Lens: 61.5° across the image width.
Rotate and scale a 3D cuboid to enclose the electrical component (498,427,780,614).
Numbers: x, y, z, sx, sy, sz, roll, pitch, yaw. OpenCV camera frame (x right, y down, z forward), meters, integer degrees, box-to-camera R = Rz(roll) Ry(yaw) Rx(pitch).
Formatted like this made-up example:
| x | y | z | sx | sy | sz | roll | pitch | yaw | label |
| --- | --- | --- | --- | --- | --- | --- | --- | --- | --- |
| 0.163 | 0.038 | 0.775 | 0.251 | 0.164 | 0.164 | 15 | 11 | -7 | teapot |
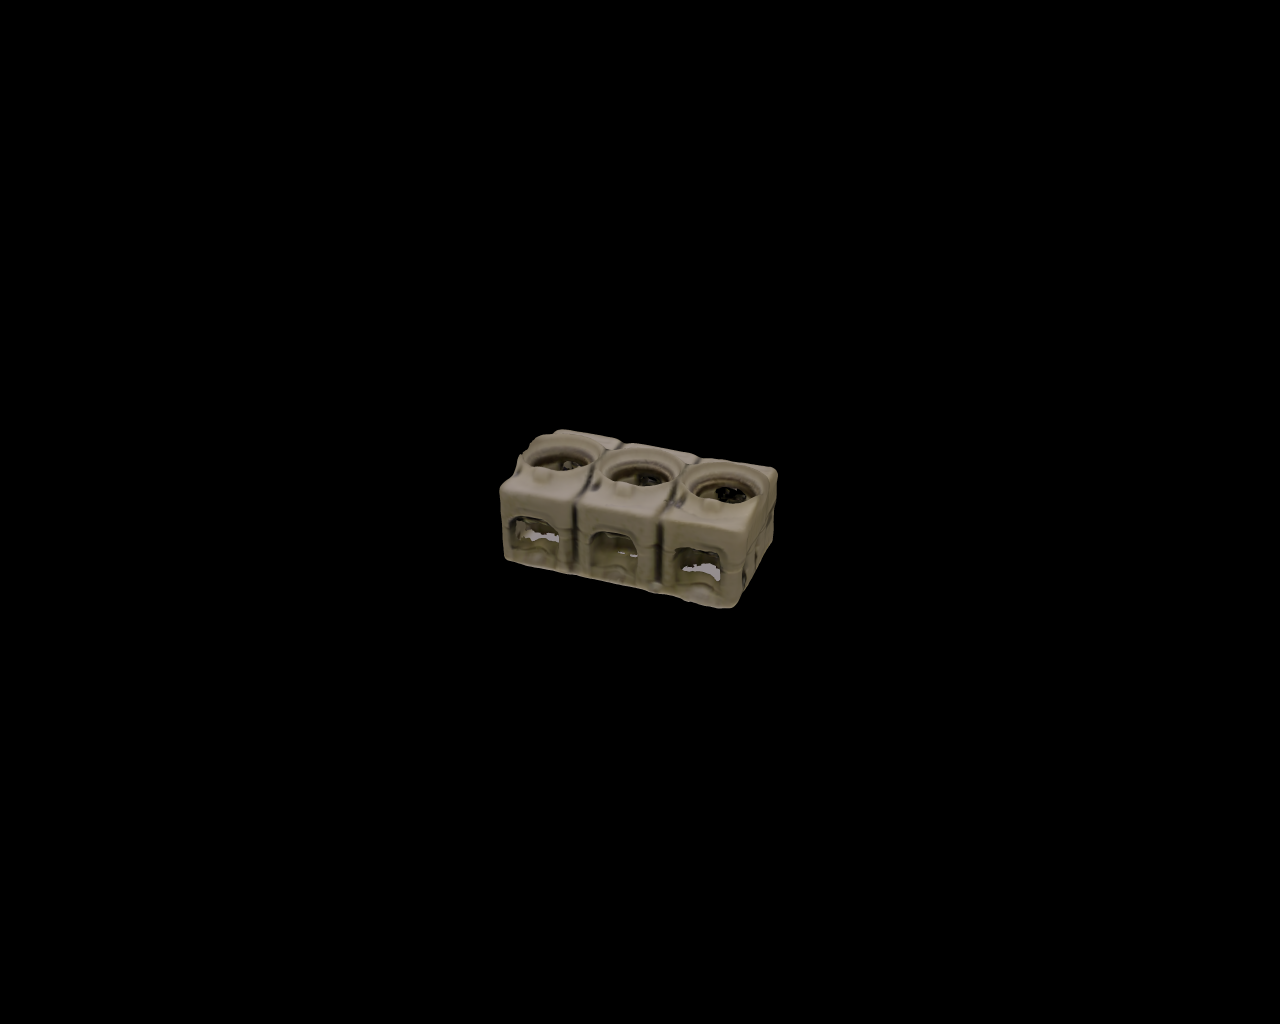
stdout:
| x | y | z | sx | sy | sz | roll | pitch | yaw | label |
| --- | --- | --- | --- | --- | --- | --- | --- | --- | --- |
| 0.001 | -0.003 | 0.650 | 0.150 | 0.061 | 0.090 | 11 | 32 | 18 | electrical component |
